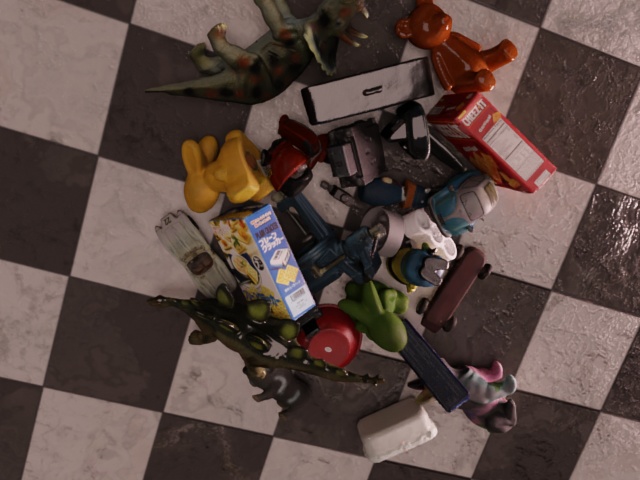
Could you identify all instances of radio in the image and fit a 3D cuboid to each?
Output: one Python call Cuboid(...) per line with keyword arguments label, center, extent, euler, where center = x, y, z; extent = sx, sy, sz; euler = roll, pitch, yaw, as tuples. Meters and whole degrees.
Cuboid(label="radio", center=(0.082, -0.272, 0.993), extent=(0.230, 0.131, 0.073), euler=(-14, 105, -3))

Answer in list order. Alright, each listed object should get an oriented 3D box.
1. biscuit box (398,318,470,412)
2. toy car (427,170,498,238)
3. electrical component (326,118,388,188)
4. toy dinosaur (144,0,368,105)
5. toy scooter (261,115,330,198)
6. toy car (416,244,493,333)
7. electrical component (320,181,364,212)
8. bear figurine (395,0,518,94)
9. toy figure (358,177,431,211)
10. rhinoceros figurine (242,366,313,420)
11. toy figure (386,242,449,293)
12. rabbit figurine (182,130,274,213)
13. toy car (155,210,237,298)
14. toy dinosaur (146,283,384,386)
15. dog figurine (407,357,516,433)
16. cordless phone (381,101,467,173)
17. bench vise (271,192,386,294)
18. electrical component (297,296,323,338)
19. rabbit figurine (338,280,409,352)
Cuboid(label="biscuit box", center=(0.225, 0.261, 1.123), extent=(0.063, 0.059, 0.203), euler=(-40, 67, 3))
Cuboid(label="toy car", center=(0.297, -0.077, 1.060), extent=(0.162, 0.103, 0.109), euler=(-35, 106, -32))
Cuboid(label="electrical component", center=(0.069, -0.163, 1.018), extent=(0.058, 0.134, 0.114), euler=(-6, 109, 37))
Cuboid(label="toy dinosaur", center=(-0.100, -0.323, 0.972), extent=(0.405, 0.131, 0.192), euler=(-36, 105, 9))
Cuboid(label="toy scooter", center=(-0.050, -0.168, 1.012), extent=(0.135, 0.075, 0.184), euler=(43, 54, 2))
Cuboid(label="toy car", center=(0.284, 0.104, 1.150), extent=(0.089, 0.053, 0.202), euler=(31, 94, -8))
Cuboid(label="electrical component", center=(0.043, -0.088, 1.068), extent=(0.094, 0.063, 0.021), euler=(31, 98, -12))
Cuboid(label="bear figurine", center=(0.247, -0.368, 0.997), extent=(0.195, 0.132, 0.120), euler=(47, 73, -19))
Cuboid(label="toy figure", center=(0.156, -0.095, 1.084), extent=(0.154, 0.064, 0.058), euler=(4, 66, -13))
Cuboid(label="rhinoceros figurine", center=(-0.096, 0.291, 1.138), extent=(0.112, 0.073, 0.190), euler=(-40, 105, 5))
Cuboid(label="toy figure", center=(0.190, 0.050, 1.060), extent=(0.082, 0.180, 0.089), euler=(-40, 92, -6))
Cuboid(label="rabbit figurine", center=(-0.195, -0.118, 1.003), extent=(0.173, 0.122, 0.162), euler=(-30, 95, 28))
Cuboid(label="toy car", center=(-0.244, 0.033, 1.065), extent=(0.073, 0.056, 0.201), euler=(-35, 106, 2))
Cuboid(label="toy dinosaur", center=(-0.112, 0.185, 1.003), extent=(0.472, 0.198, 0.105), euler=(19, 62, 6))
Cuboid(label="dog figurine", center=(0.310, 0.346, 1.188), extent=(0.219, 0.108, 0.191), euler=(-6, 107, -1))
Cuboid(label="cordless phone", center=(0.214, -0.177, 1.024), extent=(0.184, 0.147, 0.088), euler=(36, 103, -11))
Cuboid(label="bench vise", center=(0.002, -0.007, 1.034), extent=(0.224, 0.129, 0.240), euler=(-34, 97, 38))
Cuboid(label="electrical component", center=(-0.037, 0.150, 1.087), extent=(0.075, 0.119, 0.047), euler=(-35, 111, 5))
Cuboid(label="rabbit figurine", center=(0.119, 0.144, 1.067), extent=(0.121, 0.170, 0.159), euler=(-41, 117, 5))
